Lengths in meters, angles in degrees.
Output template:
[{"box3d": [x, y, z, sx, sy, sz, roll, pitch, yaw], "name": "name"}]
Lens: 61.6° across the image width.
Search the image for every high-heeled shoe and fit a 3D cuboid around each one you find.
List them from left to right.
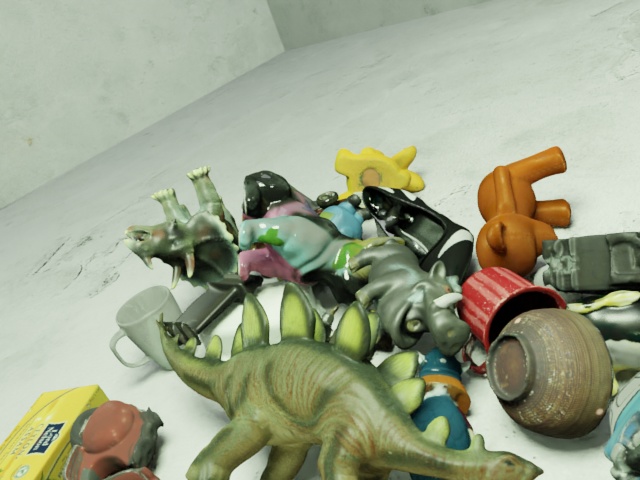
[{"box3d": [0.122, -0.015, 0.735, 0.086, 0.145, 0.249, -59, 4, 16], "name": "high-heeled shoe"}]

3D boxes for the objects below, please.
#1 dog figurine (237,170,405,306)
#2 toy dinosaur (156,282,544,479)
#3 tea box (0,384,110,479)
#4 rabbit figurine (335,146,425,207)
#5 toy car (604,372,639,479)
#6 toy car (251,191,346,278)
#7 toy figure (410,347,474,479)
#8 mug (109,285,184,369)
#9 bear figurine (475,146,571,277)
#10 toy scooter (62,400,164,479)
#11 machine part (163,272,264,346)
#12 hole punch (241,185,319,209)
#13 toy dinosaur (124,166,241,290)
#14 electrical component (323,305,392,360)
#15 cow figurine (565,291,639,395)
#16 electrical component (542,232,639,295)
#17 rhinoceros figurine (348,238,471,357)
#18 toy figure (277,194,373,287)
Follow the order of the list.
[{"box3d": [-0.002, -0.002, 0.730, 0.219, 0.108, 0.192, 7, 48, -9], "name": "dog figurine"}, {"box3d": [-0.035, 0.147, 0.511, 0.472, 0.105, 0.198, 0, 62, 36], "name": "toy dinosaur"}, {"box3d": [-0.328, 0.261, 0.642, 0.098, 0.068, 0.170, -14, 27, 17], "name": "tea box"}, {"box3d": [0.105, -0.124, 0.994, 0.162, 0.121, 0.173, -16, 8, 6], "name": "rabbit figurine"}, {"box3d": [0.280, 0.138, 0.400, 0.162, 0.109, 0.103, -34, 5, -1], "name": "toy car"}, {"box3d": [-0.032, -0.009, 0.901, 0.202, 0.089, 0.053, -25, 24, -8], "name": "toy car"}, {"box3d": [0.111, 0.162, 0.510, 0.057, 0.064, 0.154, -53, 6, 30], "name": "toy figure"}, {"box3d": [-0.233, 0.137, 0.758, 0.081, 0.107, 0.109, 4, 40, 43], "name": "mug"}, {"box3d": [0.258, -0.024, 0.673, 0.132, 0.120, 0.196, -11, 26, 16], "name": "bear figurine"}, {"box3d": [-0.219, 0.246, 0.582, 0.135, 0.075, 0.184, -16, 30, 12], "name": "toy scooter"}, {"box3d": [-0.142, 0.087, 0.723, 0.084, 0.039, 0.139, 9, 38, 38], "name": "machine part"}, {"box3d": [-0.073, -0.034, 1.002, 0.116, 0.092, 0.142, 37, 55, 26], "name": "hole punch"}, {"box3d": [-0.189, 0.003, 0.919, 0.131, 0.192, 0.404, -22, -10, 1], "name": "toy dinosaur"}, {"box3d": [0.034, 0.121, 0.658, 0.102, 0.045, 0.078, 1, 33, 37], "name": "electrical component"}, {"box3d": [0.309, 0.083, 0.468, 0.167, 0.098, 0.068, -6, 24, 28], "name": "cow figurine"}, {"box3d": [0.314, 0.027, 0.544, 0.134, 0.058, 0.115, 6, -6, -27], "name": "electrical component"}, {"box3d": [0.097, 0.063, 0.587, 0.112, 0.073, 0.190, -20, 25, -3], "name": "rhinoceros figurine"}, {"box3d": [0.005, 0.007, 0.842, 0.180, 0.082, 0.089, -46, -9, -23], "name": "toy figure"}]
